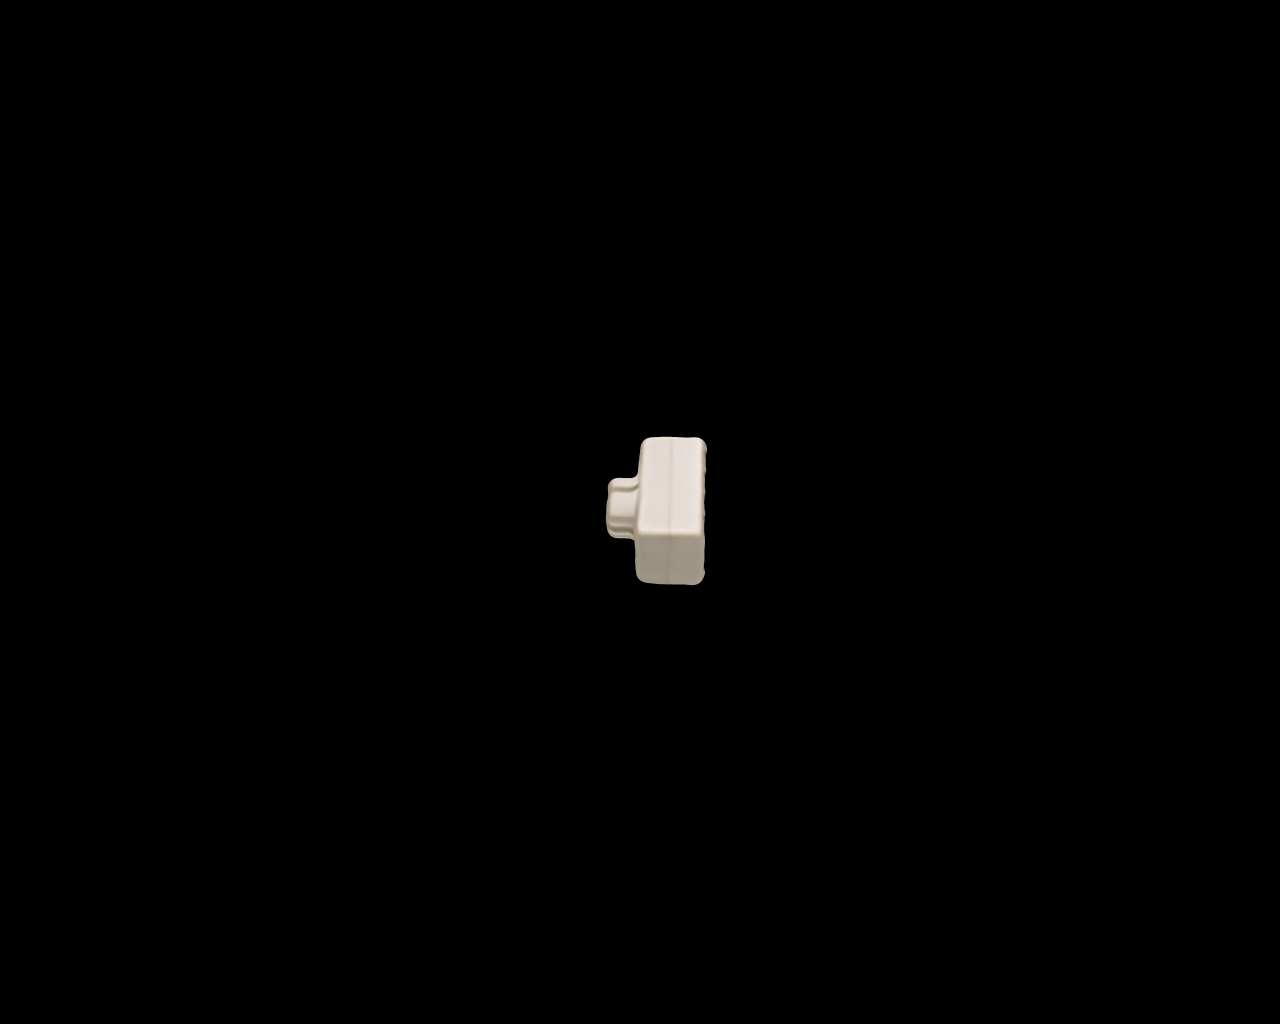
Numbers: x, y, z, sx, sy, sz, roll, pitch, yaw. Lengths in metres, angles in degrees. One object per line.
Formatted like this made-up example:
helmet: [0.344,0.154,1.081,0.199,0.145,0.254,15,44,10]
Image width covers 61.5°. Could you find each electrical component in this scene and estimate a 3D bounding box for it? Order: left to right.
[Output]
electrical component: [0.001,-0.003,0.650,0.076,0.083,0.047,2,-43,2]
